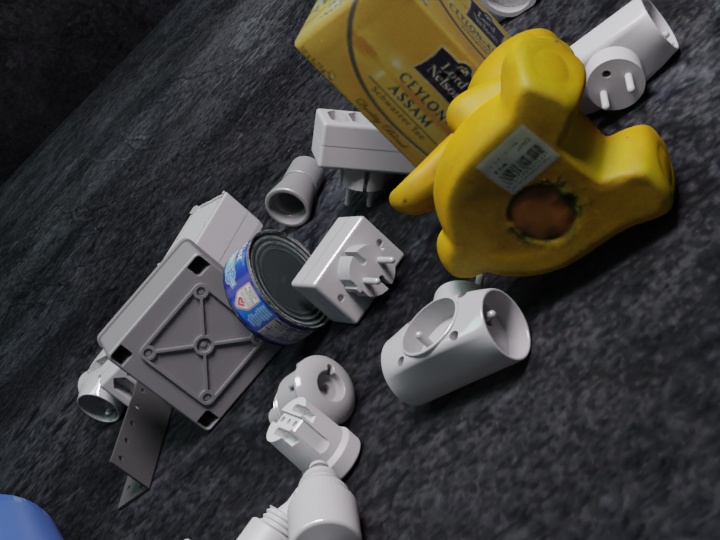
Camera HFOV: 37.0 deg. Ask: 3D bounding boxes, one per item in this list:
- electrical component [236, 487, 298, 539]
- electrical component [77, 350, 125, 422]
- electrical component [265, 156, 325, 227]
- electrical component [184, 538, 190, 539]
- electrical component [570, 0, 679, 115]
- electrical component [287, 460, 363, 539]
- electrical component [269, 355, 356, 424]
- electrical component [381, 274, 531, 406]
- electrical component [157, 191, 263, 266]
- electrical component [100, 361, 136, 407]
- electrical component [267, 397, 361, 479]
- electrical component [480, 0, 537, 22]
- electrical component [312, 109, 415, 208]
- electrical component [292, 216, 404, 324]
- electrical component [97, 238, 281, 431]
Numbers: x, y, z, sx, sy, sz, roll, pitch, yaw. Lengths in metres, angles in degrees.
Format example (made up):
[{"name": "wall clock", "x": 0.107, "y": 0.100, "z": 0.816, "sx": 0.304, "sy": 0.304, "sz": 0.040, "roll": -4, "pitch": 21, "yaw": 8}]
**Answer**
[{"name": "electrical component", "x": -0.050, "y": 0.156, "z": 0.635, "sx": 0.061, "sy": 0.035, "sz": 0.035, "roll": -53, "pitch": 23, "yaw": -18}, {"name": "electrical component", "x": -0.248, "y": 0.109, "z": 1.046, "sx": 0.079, "sy": 0.043, "sz": 0.077, "roll": -27, "pitch": 31, "yaw": 40}, {"name": "electrical component", "x": -0.058, "y": -0.077, "z": 1.011, "sx": 0.044, "sy": 0.044, "sz": 0.065, "roll": -30, "pitch": 25, "yaw": 37}, {"name": "electrical component", "x": -0.104, "y": 0.187, "z": 0.629, "sx": 0.047, "sy": 0.076, "sz": 0.083, "roll": -53, "pitch": 23, "yaw": -13}, {"name": "electrical component", "x": 0.164, "y": -0.129, "z": 0.697, "sx": 0.077, "sy": 0.043, "sz": 0.079, "roll": -35, "pitch": 27, "yaw": 29}, {"name": "electrical component", "x": -0.021, "y": 0.136, "z": 0.607, "sx": 0.040, "sy": 0.040, "sz": 0.078, "roll": -42, "pitch": 24, "yaw": 15}, {"name": "electrical component", "x": -0.037, "y": 0.088, "z": 0.709, "sx": 0.062, "sy": 0.048, "sz": 0.048, "roll": -37, "pitch": 25, "yaw": 42}, {"name": "electrical component", "x": 0.058, "y": 0.033, "z": 0.627, "sx": 0.077, "sy": 0.044, "sz": 0.079, "roll": -30, "pitch": 28, "yaw": 36}, {"name": "electrical component", "x": -0.144, "y": -0.016, "z": 1.039, "sx": 0.062, "sy": 0.061, "sz": 0.096, "roll": -20, "pitch": 35, "yaw": 48}, {"name": "electrical component", "x": -0.196, "y": 0.076, "z": 1.002, "sx": 0.083, "sy": 0.047, "sz": 0.075, "roll": -44, "pitch": 23, "yaw": 10}, {"name": "electrical component", "x": -0.029, "y": 0.105, "z": 0.661, "sx": 0.040, "sy": 0.046, "sz": 0.040, "roll": -40, "pitch": 20, "yaw": 18}, {"name": "electrical component", "x": 0.135, "y": -0.261, "z": 0.947, "sx": 0.089, "sy": 0.050, "sz": 0.055, "roll": -26, "pitch": 31, "yaw": 42}, {"name": "electrical component", "x": 0.003, "y": -0.088, "z": 0.889, "sx": 0.047, "sy": 0.083, "sz": 0.075, "roll": -113, "pitch": 29, "yaw": -65}, {"name": "electrical component", "x": 0.000, "y": 0.000, "z": 0.776, "sx": 0.065, "sy": 0.047, "sz": 0.077, "roll": -55, "pitch": 23, "yaw": -17}, {"name": "electrical component", "x": -0.129, "y": 0.051, "z": 0.847, "sx": 0.108, "sy": 0.109, "sz": 0.056, "roll": -50, "pitch": 25, "yaw": -3}]
